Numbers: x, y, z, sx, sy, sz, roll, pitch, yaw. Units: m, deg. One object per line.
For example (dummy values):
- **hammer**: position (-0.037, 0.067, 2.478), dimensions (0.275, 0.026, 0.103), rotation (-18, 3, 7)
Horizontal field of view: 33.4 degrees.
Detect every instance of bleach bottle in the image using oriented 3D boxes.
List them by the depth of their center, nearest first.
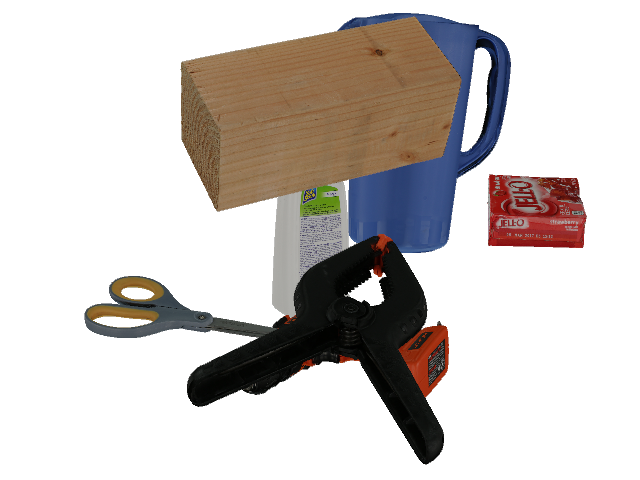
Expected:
- **bleach bottle**: position (-0.005, -0.033, 1.316), dimensions (0.102, 0.251, 0.068), rotation (-8, 22, -32)

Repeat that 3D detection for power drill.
- **power drill**: position (0.027, 0.121, 1.110), dimensions (0.188, 0.057, 0.184), rotation (9, 24, 26)

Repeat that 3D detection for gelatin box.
- **gelatin box**: position (0.170, -0.025, 0.851), dimensions (0.073, 0.030, 0.089), rotation (3, 24, 8)

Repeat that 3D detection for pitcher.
- **pitcher**: position (0.101, -0.114, 1.121), dimensions (0.149, 0.243, 0.144), rotation (11, 15, 32)

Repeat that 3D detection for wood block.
- **wood block**: position (-0.002, -0.106, 0.871), dimensions (0.205, 0.091, 0.090), rotation (-15, -38, -19)

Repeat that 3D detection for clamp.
- **clamp**: position (0.028, 0.065, 0.726), dimensions (0.165, 0.036, 0.209), rotation (17, 37, 17)

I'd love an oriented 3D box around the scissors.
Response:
- **scissors**: position (-0.120, 0.065, 1.011), dimensions (0.201, 0.016, 0.096), rotation (1, 33, -7)
